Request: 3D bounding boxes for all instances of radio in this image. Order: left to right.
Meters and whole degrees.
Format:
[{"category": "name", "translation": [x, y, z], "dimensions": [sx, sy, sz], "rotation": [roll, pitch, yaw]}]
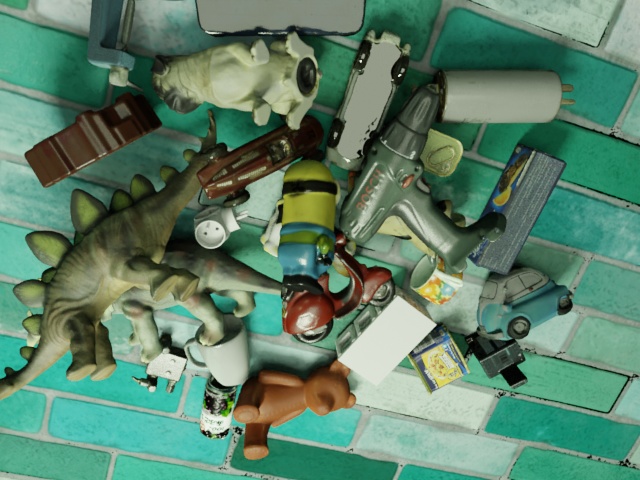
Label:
[{"category": "radio", "translation": [-0.051, -0.336, 0.707], "dimensions": [0.230, 0.073, 0.131], "rotation": [-2, 112, -3]}]

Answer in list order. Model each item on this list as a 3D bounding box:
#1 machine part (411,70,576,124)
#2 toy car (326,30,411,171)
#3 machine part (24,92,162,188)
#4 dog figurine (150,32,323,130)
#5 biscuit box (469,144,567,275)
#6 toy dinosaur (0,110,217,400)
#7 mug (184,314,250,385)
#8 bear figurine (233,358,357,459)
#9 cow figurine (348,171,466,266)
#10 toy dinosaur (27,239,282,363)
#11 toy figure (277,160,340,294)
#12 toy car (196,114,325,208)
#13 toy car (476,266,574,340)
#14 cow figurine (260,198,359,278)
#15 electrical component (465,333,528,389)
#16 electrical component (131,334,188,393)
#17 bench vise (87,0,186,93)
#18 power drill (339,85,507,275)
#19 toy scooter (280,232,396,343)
[{"category": "machine part", "translation": [0.253, -0.207, 0.779], "dimensions": [0.243, 0.079, 0.079], "rotation": [-2, 111, -6]}, {"category": "toy car", "translation": [0.067, -0.199, 0.778], "dimensions": [0.073, 0.056, 0.201], "rotation": [19, 107, -5]}, {"category": "machine part", "translation": [-0.297, -0.134, 0.711], "dimensions": [0.179, 0.179, 0.056], "rotation": [-27, 107, 5]}, {"category": "dog figurine", "translation": [-0.113, -0.223, 0.737], "dimensions": [0.191, 0.172, 0.121], "rotation": [15, 104, 33]}, {"category": "biscuit box", "translation": [0.305, -0.047, 0.854], "dimensions": [0.063, 0.059, 0.202], "rotation": [18, 108, -14]}, {"category": "toy dinosaur", "translation": [-0.265, 0.018, 0.713], "dimensions": [0.199, 0.105, 0.471], "rotation": [39, 72, 11]}, {"category": "mug", "translation": [-0.165, 0.192, 0.894], "dimensions": [0.110, 0.081, 0.107], "rotation": [-14, 118, 1]}, {"category": "bear figurine", "translation": [-0.036, 0.279, 0.914], "dimensions": [0.196, 0.132, 0.120], "rotation": [-5, 115, 3]}, {"category": "cow figurine", "translation": [0.130, -0.034, 0.830], "dimensions": [0.195, 0.085, 0.127], "rotation": [7, 112, -4]}, {"category": "toy dinosaur", "translation": [-0.227, 0.067, 0.826], "dimensions": [0.405, 0.131, 0.192], "rotation": [-19, 112, -4]}, {"category": "toy figure", "translation": [-0.016, -0.021, 0.728], "dimensions": [0.082, 0.089, 0.180], "rotation": [5, 72, 10]}, {"category": "toy car", "translation": [-0.076, -0.119, 0.756], "dimensions": [0.202, 0.053, 0.089], "rotation": [-32, 113, -27]}, {"category": "toy car", "translation": [0.328, 0.095, 0.890], "dimensions": [0.162, 0.109, 0.103], "rotation": [-26, 93, -4]}, {"category": "cow figurine", "translation": [-0.001, -0.003, 0.842], "dimensions": [0.167, 0.068, 0.098], "rotation": [20, 102, -13]}, {"category": "electrical component", "translation": [0.306, 0.198, 0.916], "dimensions": [0.075, 0.119, 0.047], "rotation": [-29, 111, 9]}, {"category": "electrical component", "translation": [-0.267, 0.212, 0.909], "dimensions": [0.078, 0.045, 0.102], "rotation": [27, 106, -12]}, {"category": "bench vise", "translation": [-0.243, -0.307, 0.642], "dimensions": [0.224, 0.129, 0.240], "rotation": [10, 93, 14]}, {"category": "power drill", "translation": [0.148, -0.061, 0.725], "dimensions": [0.207, 0.086, 0.232], "rotation": [33, 116, -11]}, {"category": "toy scooter", "translation": [0.014, 0.064, 0.792], "dimensions": [0.184, 0.075, 0.135], "rotation": [-26, 116, -3]}]
